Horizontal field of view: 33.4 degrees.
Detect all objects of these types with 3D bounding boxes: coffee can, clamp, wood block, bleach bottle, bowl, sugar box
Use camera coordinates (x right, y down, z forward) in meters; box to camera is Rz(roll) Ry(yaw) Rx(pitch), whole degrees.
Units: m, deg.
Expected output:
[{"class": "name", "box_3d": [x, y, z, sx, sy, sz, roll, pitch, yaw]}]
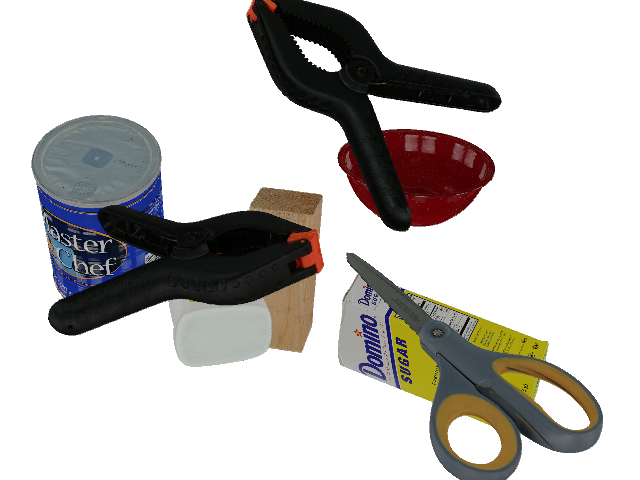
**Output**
[{"class": "coffee can", "box_3d": [-0.183, -0.021, 0.906, 0.102, 0.103, 0.140, 0, -42, -5]}, {"class": "clamp", "box_3d": [0.025, -0.112, 0.821, 0.210, 0.164, 0.036, 33, -33, -3]}, {"class": "wood block", "box_3d": [-0.054, 0.040, 1.497, 0.090, 0.206, 0.090, 7, 22, 6]}, {"class": "bleach bottle", "box_3d": [-0.129, 0.044, 1.162, 0.102, 0.068, 0.251, -6, 26, -16]}, {"class": "clamp", "box_3d": [-0.087, 0.018, 0.677, 0.172, 0.039, 0.120, -1, 43, 21]}, {"class": "bowl", "box_3d": [0.097, -0.059, 1.106, 0.162, 0.055, 0.162, 2, 29, -2]}, {"class": "sugar box", "box_3d": [0.103, 0.099, 0.927, 0.176, 0.093, 0.048, 18, 47, 15]}]

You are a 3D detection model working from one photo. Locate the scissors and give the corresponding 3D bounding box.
[{"class": "scissors", "box_3d": [0.058, 0.069, 0.591, 0.202, 0.016, 0.096, 27, 50, 37]}]
